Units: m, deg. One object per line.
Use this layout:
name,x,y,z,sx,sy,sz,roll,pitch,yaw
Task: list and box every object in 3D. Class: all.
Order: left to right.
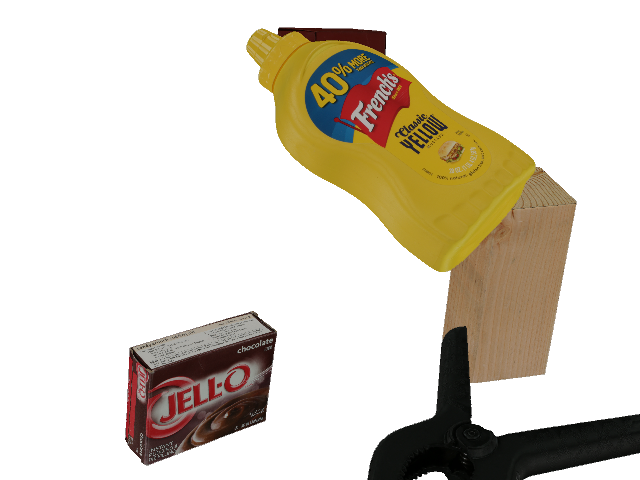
pudding box,-0.091,0.111,0.813,0.113,0.090,0.039,-17,40,-36
foam brick,0.010,-0.150,0.890,0.078,0.051,0.053,-7,16,-36
mustard bottle,0.031,-0.070,0.655,0.096,0.192,0.058,-43,-17,-32
clamp,0.092,0.131,0.690,0.209,0.036,0.165,-26,39,-33
wood block,0.193,0.037,1.119,0.090,0.206,0.090,-5,29,-14
